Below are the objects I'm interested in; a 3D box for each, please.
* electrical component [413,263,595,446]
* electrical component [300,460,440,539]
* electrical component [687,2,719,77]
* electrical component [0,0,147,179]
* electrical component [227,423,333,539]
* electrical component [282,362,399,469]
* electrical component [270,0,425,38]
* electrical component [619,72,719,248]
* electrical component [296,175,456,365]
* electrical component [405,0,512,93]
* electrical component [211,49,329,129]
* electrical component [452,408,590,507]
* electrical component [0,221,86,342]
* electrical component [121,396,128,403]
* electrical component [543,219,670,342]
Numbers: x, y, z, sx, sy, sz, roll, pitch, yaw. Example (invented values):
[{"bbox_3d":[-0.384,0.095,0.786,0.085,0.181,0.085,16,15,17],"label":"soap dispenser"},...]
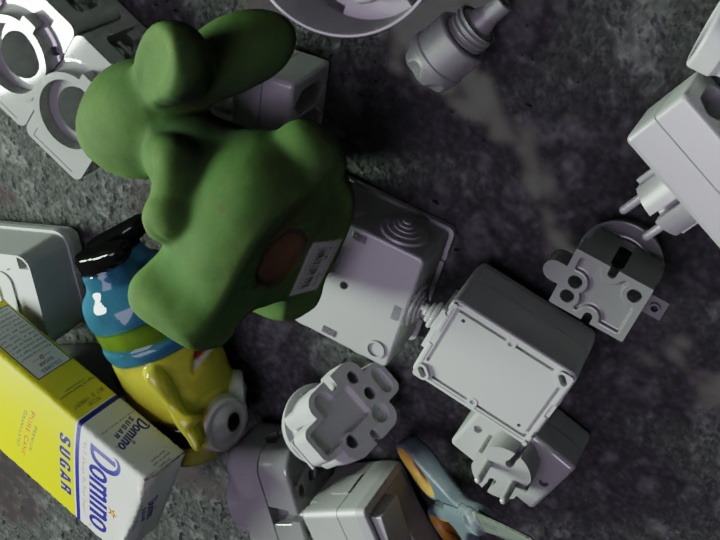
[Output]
[{"bbox_3d":[0.080,0.043,0.632,0.096,0.061,0.061,33,126,7],"label":"electrical component"},{"bbox_3d":[0.014,0.187,0.745,0.061,0.062,0.096,-11,111,34],"label":"electrical component"},{"bbox_3d":[0.186,-0.105,0.511,0.046,0.040,0.040,28,126,6],"label":"electrical component"},{"bbox_3d":[-0.202,-0.143,0.687,0.150,0.062,0.089,44,127,1],"label":"electrical component"},{"bbox_3d":[-0.056,0.160,0.775,0.059,0.053,0.095,-1,115,29],"label":"electrical component"},{"bbox_3d":[-0.017,0.099,0.713,0.058,0.078,0.057,50,146,-4],"label":"electrical component"},{"bbox_3d":[0.000,-0.174,0.558,0.099,0.064,0.099,13,121,23],"label":"electrical component"},{"bbox_3d":[0.167,-0.043,0.548,0.083,0.047,0.076,48,128,-2],"label":"electrical component"},{"bbox_3d":[0.000,0.000,0.662,0.100,0.048,0.099,27,124,13],"label":"electrical component"},{"bbox_3d":[0.055,-0.124,0.574,0.061,0.035,0.035,-36,95,34],"label":"electrical component"},{"bbox_3d":[-0.066,-0.100,0.645,0.077,0.047,0.065,21,125,17],"label":"electrical component"},{"bbox_3d":[0.092,0.113,0.655,0.066,0.077,0.047,39,127,5],"label":"electrical component"},{"bbox_3d":[-0.262,0.007,0.803,0.113,0.057,0.078,6,118,26],"label":"electrical component"},{"bbox_3d":[-0.211,0.126,0.835,0.081,0.064,0.042,-6,111,30],"label":"electrical component"},{"bbox_3d":[0.137,0.002,0.583,0.066,0.055,0.048,30,126,12],"label":"electrical component"}]
